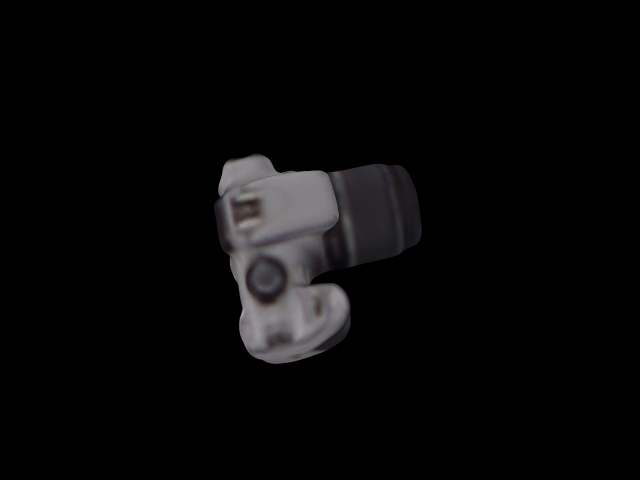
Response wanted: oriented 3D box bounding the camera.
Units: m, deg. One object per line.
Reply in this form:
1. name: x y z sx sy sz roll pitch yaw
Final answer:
1. camera: 0.004 0.001 0.400 0.137 0.101 0.143 -13 74 -3
